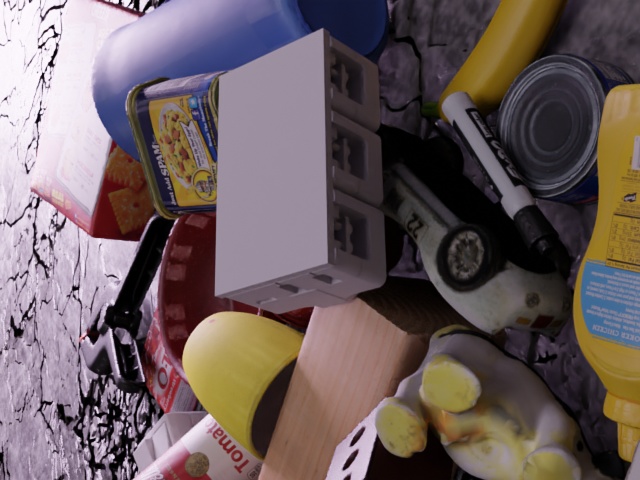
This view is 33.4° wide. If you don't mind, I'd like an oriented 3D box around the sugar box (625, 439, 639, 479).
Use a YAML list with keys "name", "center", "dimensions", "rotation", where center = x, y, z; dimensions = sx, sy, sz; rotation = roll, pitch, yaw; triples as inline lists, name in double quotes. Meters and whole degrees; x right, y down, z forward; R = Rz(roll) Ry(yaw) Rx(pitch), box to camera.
- name: "sugar box"
  center: [0.222, 0.138, 0.443]
  dimensions: [0.176, 0.093, 0.048]
  rotation: [27, 107, 52]

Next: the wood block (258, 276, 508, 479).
- name: "wood block"
  center: [0.031, 0.133, 0.697]
  dimensions: [0.090, 0.090, 0.206]
  rotation: [36, 114, 49]

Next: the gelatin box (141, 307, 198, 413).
- name: "gelatin box"
  center: [-0.129, 0.102, 0.960]
  dimensions: [0.073, 0.030, 0.089]
  rotation: [43, 119, 46]

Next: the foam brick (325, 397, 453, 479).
- name: "foam brick"
  center: [0.036, 0.136, 0.589]
  dimensions: [0.053, 0.051, 0.078]
  rotation: [-51, 6, 27]

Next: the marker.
- name: "marker"
  center: [0.104, -0.039, 0.621]
  dimensions: [0.020, 0.020, 0.121]
  rotation: [-53, 48, 35]

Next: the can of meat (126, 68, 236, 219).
- name: "can of meat"
  center: [-0.080, -0.068, 0.756]
  dimensions: [0.084, 0.057, 0.102]
  rotation: [-2, 109, 39]

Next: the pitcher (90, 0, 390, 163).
- name: "pitcher"
  center: [-0.063, -0.135, 0.828]
  dimensions: [0.243, 0.144, 0.149]
  rotation: [-16, 111, 48]

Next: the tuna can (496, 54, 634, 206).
- name: "tuna can"
  center: [0.143, -0.064, 0.619]
  dimensions: [0.086, 0.033, 0.086]
  rotation: [-9, 78, 52]

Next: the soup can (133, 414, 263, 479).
- name: "soup can"
  center: [-0.087, 0.179, 0.823]
  dimensions: [0.102, 0.068, 0.069]
  rotation: [-40, 42, -8]

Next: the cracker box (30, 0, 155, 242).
- name: "cracker box"
  center: [-0.209, -0.124, 1.061]
  dimensions: [0.164, 0.071, 0.214]
  rotation: [29, 108, 49]

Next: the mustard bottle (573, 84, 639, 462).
- name: "mustard bottle"
  center: [0.177, 0.020, 0.543]
  dimensions: [0.096, 0.058, 0.191]
  rotation: [13, 96, 48]

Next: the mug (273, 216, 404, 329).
- name: "mug"
  center: [-0.005, 0.001, 0.743]
  dimensions: [0.082, 0.117, 0.093]
  rotation: [-38, 47, 38]

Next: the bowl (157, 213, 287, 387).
- name: "bowl"
  center: [-0.070, 0.042, 0.869]
  dimensions: [0.162, 0.055, 0.162]
  rotation: [-9, 79, 52]

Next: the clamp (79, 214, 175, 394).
- name: "clamp"
  center: [-0.186, 0.067, 1.011]
  dimensions: [0.210, 0.036, 0.164]
  rotation: [-20, 55, 64]

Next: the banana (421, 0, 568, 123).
- name: "banana"
  center: [0.119, -0.143, 0.658]
  dimensions: [0.070, 0.037, 0.198]
  rotation: [55, 127, 39]
